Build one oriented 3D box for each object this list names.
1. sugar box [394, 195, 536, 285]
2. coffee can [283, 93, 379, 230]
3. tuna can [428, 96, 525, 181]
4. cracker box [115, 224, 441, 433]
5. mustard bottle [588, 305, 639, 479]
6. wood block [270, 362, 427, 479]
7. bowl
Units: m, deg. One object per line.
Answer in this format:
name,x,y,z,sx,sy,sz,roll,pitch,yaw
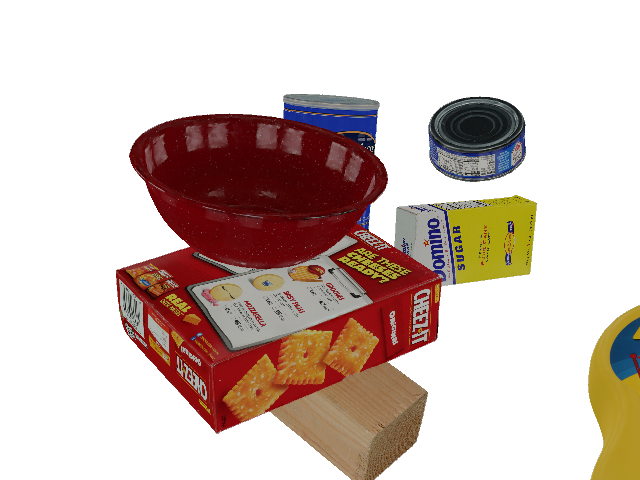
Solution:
sugar box,0.170,0.002,1.250,0.175,0.093,0.048,-8,18,-31
coffee can,0.007,-0.083,1.148,0.103,0.140,0.103,4,12,-1
tuna can,0.138,-0.091,0.945,0.086,0.034,0.086,-6,41,5
cracker box,-0.035,0.055,0.871,0.213,0.072,0.164,-18,33,-30
mustard bottle,0.184,0.083,0.534,0.096,0.058,0.191,6,40,11
wood block,0.002,0.151,1.130,0.206,0.090,0.090,35,50,28
bowl,-0.040,-0.027,0.677,0.162,0.055,0.162,6,26,-3
